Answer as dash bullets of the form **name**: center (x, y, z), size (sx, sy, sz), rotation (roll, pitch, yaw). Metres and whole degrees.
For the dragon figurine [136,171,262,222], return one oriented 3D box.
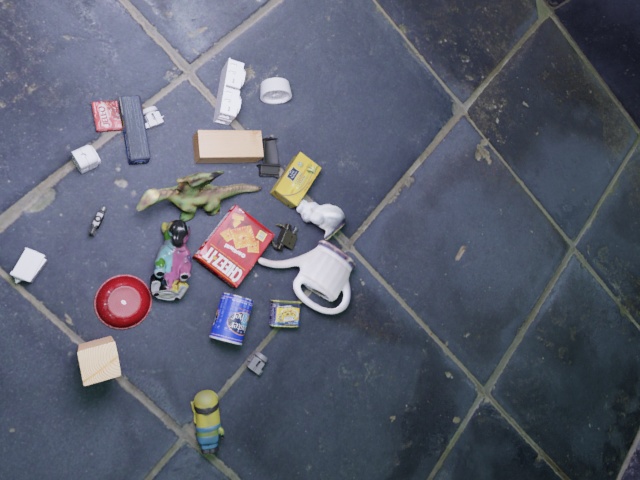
- **dragon figurine**: center (-0.344, -0.149, 1.542), size (0.413, 0.240, 0.122), rotation (-17, 86, -23)

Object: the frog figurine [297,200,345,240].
- **frog figurine**: center (0.005, -0.088, 1.756), size (0.159, 0.121, 0.140), rotation (49, 34, -1)

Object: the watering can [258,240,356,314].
- **watering can**: center (-0.021, 0.096, 1.717), size (0.345, 0.103, 0.228), rotation (38, 68, -15)
